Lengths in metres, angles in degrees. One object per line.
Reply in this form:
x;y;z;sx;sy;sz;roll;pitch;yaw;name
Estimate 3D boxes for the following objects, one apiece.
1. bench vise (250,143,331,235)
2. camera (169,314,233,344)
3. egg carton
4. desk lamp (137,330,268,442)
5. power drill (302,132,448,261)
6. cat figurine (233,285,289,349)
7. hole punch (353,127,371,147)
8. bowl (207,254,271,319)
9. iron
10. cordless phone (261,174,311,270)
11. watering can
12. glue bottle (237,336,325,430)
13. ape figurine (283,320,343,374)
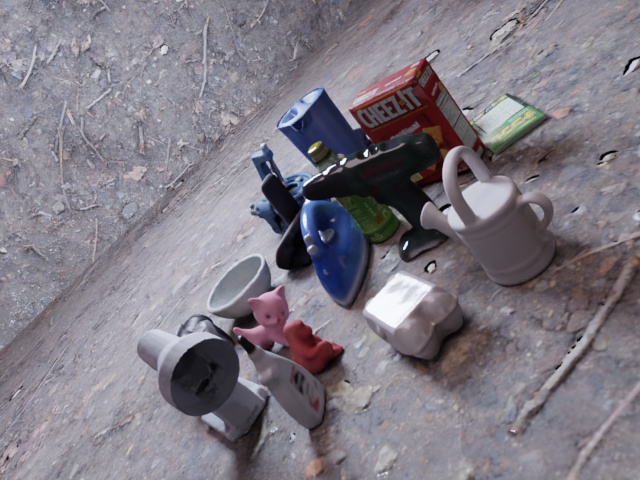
-0.109;-0.116;1.366;0.207;0.220;0.121;-33;25;20;bench vise
-0.261;0.207;1.202;0.143;0.101;0.137;-32;25;22;camera
0.127;0.104;0.809;0.107;0.069;0.150;-47;24;-9;egg carton
-0.188;0.226;0.914;0.202;0.214;0.118;-3;45;56;desk lamp
0.114;-0.068;0.949;0.229;0.209;0.075;-31;26;25;power drill
-0.097;0.145;1.031;0.127;0.118;0.067;-36;24;14;cat figurine
0.066;-0.248;1.480;0.108;0.091;0.101;-26;28;33;hole punch
-0.162;0.113;1.240;0.167;0.075;0.167;-34;25;19;bowl
0.010;0.004;1.074;0.118;0.142;0.258;-35;25;18;iron
-0.081;-0.040;1.235;0.094;0.185;0.148;-17;34;44;cordless phone
0.213;-0.036;0.756;0.172;0.194;0.101;-28;27;29;watering can
-0.058;0.193;0.817;0.037;0.173;0.078;-34;25;19;glue bottle
-0.021;0.163;0.913;0.076;0.092;0.077;-40;24;5;ape figurine
